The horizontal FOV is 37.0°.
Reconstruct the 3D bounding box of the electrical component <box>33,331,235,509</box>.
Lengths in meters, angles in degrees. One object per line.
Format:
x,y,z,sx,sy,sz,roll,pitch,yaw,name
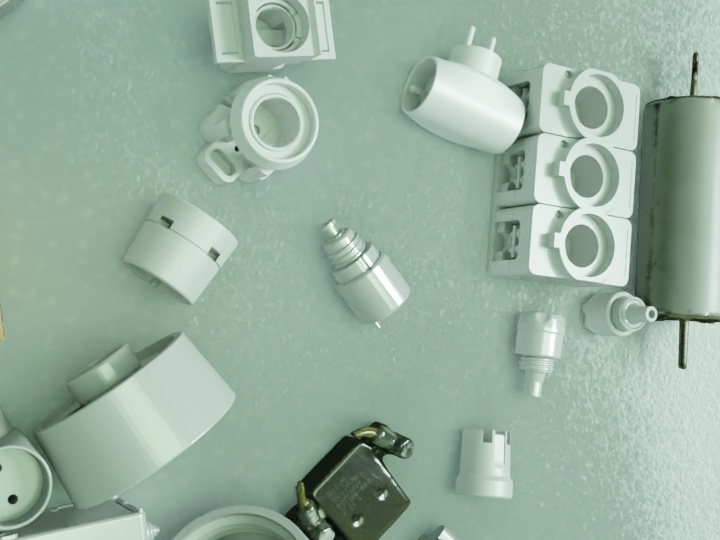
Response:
-0.132,0.077,0.607,0.108,0.108,0.060,-37,99,-24,electrical component

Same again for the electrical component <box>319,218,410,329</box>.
0.000,0.000,0.715,0.040,0.040,0.078,-43,107,-23,electrical component

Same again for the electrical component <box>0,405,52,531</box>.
-0.204,0.097,0.581,0.043,0.077,0.079,-28,101,-26,electrical component

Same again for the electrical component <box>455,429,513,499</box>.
0.088,0.137,0.759,0.040,0.040,0.046,10,78,-28,electrical component

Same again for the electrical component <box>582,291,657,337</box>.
0.197,0.033,0.807,0.035,0.061,0.035,1,88,-28,electrical component

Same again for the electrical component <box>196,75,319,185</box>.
-0.061,-0.090,0.676,0.058,0.057,0.078,49,68,-18,electrical component

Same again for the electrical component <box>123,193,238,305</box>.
-0.110,-0.011,0.650,0.055,0.055,0.047,37,76,-22,electrical component

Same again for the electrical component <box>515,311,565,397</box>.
0.130,0.062,0.786,0.035,0.035,0.061,10,85,-28,electrical component

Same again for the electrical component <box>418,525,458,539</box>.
0.056,0.218,0.735,0.055,0.048,0.066,46,69,-11,electrical component

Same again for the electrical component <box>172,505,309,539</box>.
-0.070,0.190,0.627,0.108,0.060,0.108,-3,59,4,electrical component

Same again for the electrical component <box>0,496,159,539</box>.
-0.160,0.167,0.611,0.096,0.062,0.061,-6,91,-28,electrical component

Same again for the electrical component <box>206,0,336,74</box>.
-0.060,-0.148,0.675,0.081,0.064,0.042,-7,90,-29,electrical component

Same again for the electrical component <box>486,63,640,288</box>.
0.151,-0.066,0.786,0.089,0.062,0.150,7,85,-28,electrical component

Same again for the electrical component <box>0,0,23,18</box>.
-0.227,-0.187,0.600,0.099,0.064,0.099,-4,102,-20,electrical component

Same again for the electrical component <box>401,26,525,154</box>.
0.077,-0.132,0.759,0.077,0.043,0.079,21,79,-26,electrical component
